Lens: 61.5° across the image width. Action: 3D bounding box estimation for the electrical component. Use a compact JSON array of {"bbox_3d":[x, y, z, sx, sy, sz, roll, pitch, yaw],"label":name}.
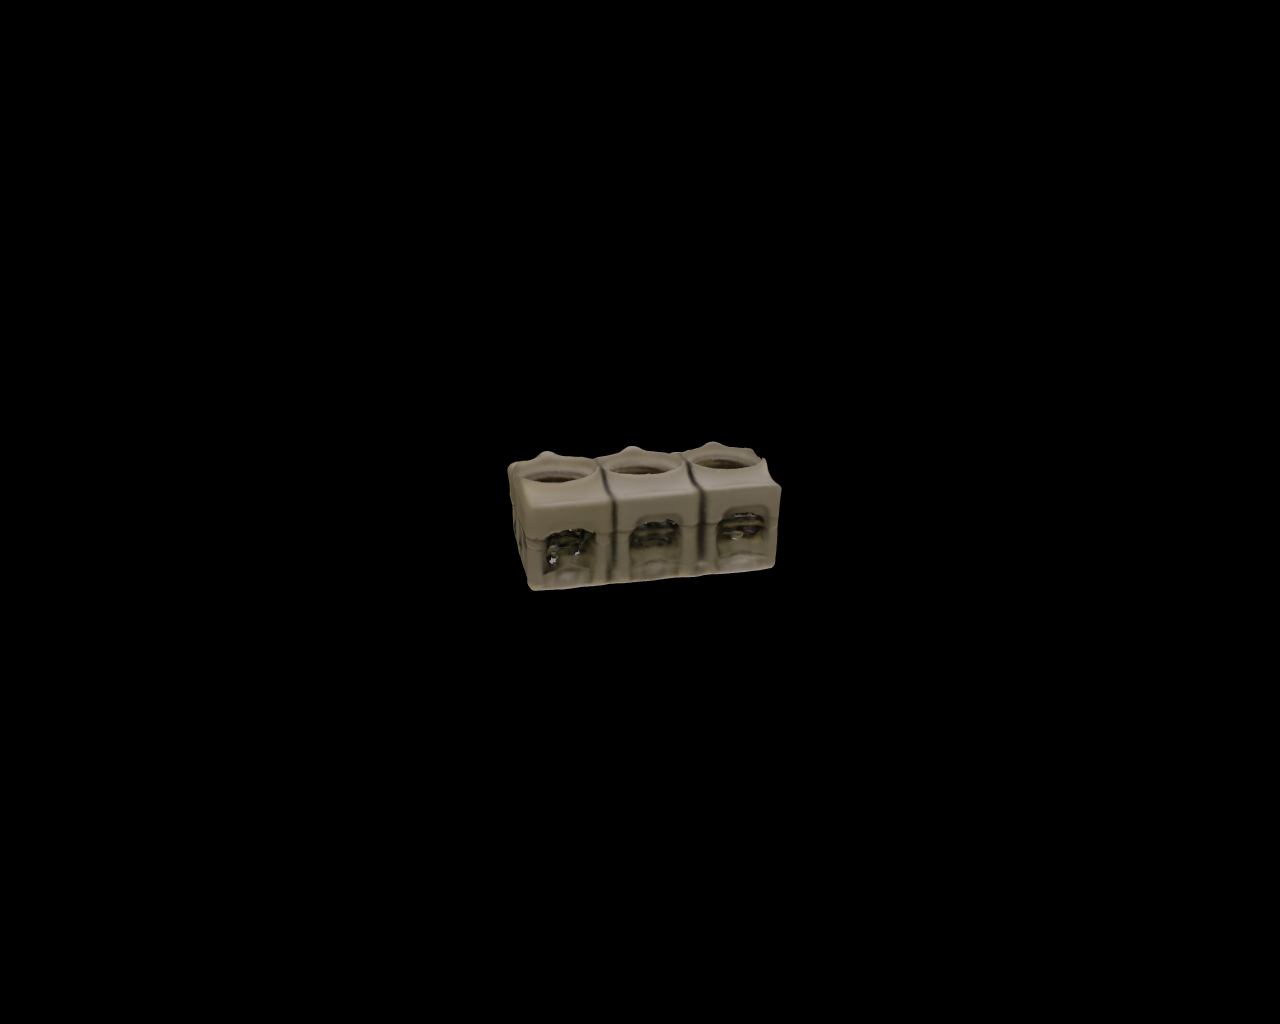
[{"bbox_3d":[0.001,-0.003,0.650,0.150,0.061,0.089,-4,20,-12],"label":"electrical component"}]
